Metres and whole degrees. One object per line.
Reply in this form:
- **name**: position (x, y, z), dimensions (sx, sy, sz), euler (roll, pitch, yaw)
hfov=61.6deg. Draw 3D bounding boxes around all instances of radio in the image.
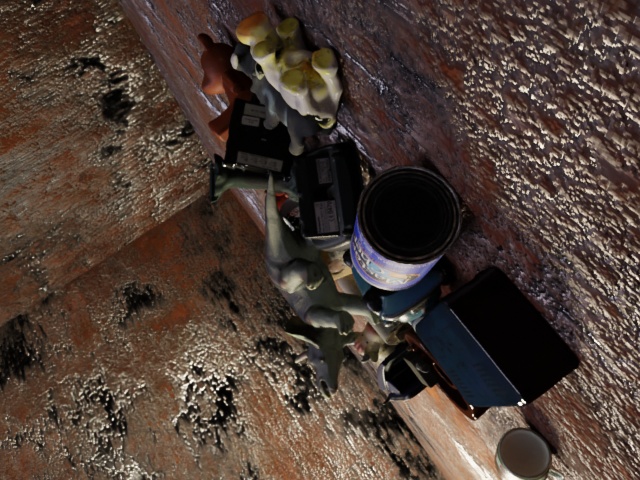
- **radio**: position (0.189, 0.121, 0.628), dimensions (0.131, 0.073, 0.229), euler (54, 170, 15)

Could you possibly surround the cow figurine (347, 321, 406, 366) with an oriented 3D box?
- **cow figurine**: position (0.133, 0.218, 1.131), dimensions (0.086, 0.127, 0.194), euler (46, 170, 36)

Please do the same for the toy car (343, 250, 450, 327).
- **toy car**: position (0.105, 0.055, 0.727), dimensions (0.102, 0.109, 0.162), euler (53, 179, -38)

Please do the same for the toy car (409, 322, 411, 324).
- **toy car**: position (0.105, 0.048, 0.864), dimensions (0.201, 0.056, 0.073), euler (56, 172, -5)

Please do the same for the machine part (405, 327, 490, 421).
- **machine part**: position (0.214, 0.208, 0.878), dimensions (0.179, 0.056, 0.179), euler (53, 172, 11)

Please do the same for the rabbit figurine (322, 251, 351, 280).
- **rabbit figurine**: position (-0.002, -0.003, 1.047), dimensions (0.121, 0.162, 0.173), euler (46, -161, -49)

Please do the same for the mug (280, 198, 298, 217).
- **mug**: position (-0.022, -0.043, 1.194), dimensions (0.107, 0.081, 0.110), euler (47, 171, -34)

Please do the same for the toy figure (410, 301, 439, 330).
- **toy figure**: position (0.185, 0.147, 0.780), dimensions (0.155, 0.058, 0.064), euler (52, 161, 29)

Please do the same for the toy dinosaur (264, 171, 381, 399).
- **toy dinosaur**: position (-0.027, 0.069, 0.911), dimensions (0.192, 0.131, 0.404), euler (-8, 114, 46)

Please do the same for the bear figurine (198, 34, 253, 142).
- **bear figurine**: position (-0.164, -0.261, 0.949), dimensions (0.196, 0.132, 0.120), euler (45, -174, 23)

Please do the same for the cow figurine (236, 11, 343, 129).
- **cow figurine**: position (-0.035, -0.206, 0.645), dimensions (0.167, 0.068, 0.098), euler (51, 177, 33)

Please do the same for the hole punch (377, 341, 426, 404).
- **hole punch**: position (0.172, 0.260, 1.082), dimensions (0.092, 0.142, 0.115), euler (52, 158, 9)

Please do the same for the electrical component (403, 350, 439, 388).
- **electrical component**: position (0.168, 0.215, 0.888), dimensions (0.063, 0.021, 0.094), euler (53, 171, -3)

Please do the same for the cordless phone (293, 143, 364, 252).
- **cordless phone**: position (0.020, -0.053, 0.785), dimensions (0.184, 0.089, 0.146), euler (50, -148, -83)

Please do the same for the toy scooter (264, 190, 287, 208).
- **toy scooter**: position (-0.092, -0.099, 1.355), dimensions (0.183, 0.075, 0.135), euler (62, 169, -23)

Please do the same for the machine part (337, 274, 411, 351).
- **machine part**: position (0.110, 0.117, 1.041), dimensions (0.243, 0.079, 0.079), euler (49, 169, 34)

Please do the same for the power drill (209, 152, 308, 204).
- **power drill**: position (-0.099, -0.102, 0.987), dimensions (0.232, 0.207, 0.086), euler (152, 123, -74)

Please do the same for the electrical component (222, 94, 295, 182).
- **electrical component**: position (-0.088, -0.168, 0.851), dimensions (0.115, 0.134, 0.058), euler (13, 177, -11)

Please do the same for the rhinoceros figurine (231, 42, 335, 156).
- **rhinoceros figurine**: position (-0.057, -0.204, 0.740), dimensions (0.190, 0.073, 0.112), euler (51, 172, 27)
